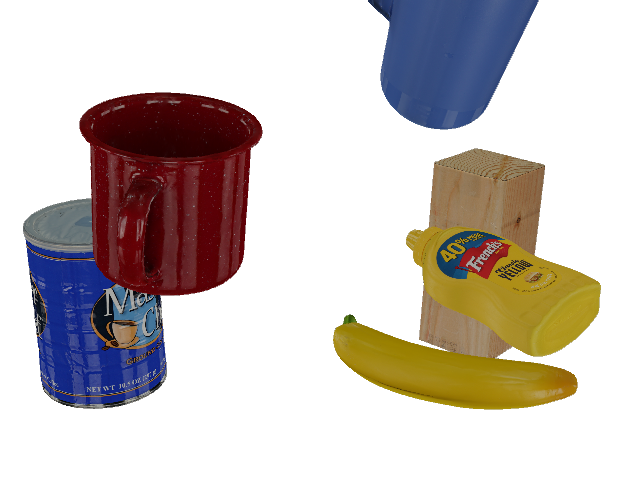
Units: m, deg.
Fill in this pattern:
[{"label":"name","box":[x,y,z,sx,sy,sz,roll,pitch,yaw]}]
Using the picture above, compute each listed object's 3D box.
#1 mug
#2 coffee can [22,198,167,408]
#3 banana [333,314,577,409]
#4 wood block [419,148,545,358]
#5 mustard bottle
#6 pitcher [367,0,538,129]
[{"label":"mug","box":[-0.081,-0.019,0.553,0.093,0.081,0.117,7,28,3]},{"label":"coffee can","box":[-0.178,0.048,0.855,0.103,0.140,0.103,0,22,0]},{"label":"banana","box":[0.080,0.087,0.765,0.198,0.037,0.069,15,36,33]},{"label":"wood block","box":[0.175,0.015,1.163,0.090,0.206,0.090,18,25,36]},{"label":"mustard bottle","box":[0.151,0.033,0.972,0.096,0.058,0.192,-29,40,-30]},{"label":"pitcher","box":[0.113,-0.213,0.924,0.144,0.149,0.243,-19,-28,-19]}]
